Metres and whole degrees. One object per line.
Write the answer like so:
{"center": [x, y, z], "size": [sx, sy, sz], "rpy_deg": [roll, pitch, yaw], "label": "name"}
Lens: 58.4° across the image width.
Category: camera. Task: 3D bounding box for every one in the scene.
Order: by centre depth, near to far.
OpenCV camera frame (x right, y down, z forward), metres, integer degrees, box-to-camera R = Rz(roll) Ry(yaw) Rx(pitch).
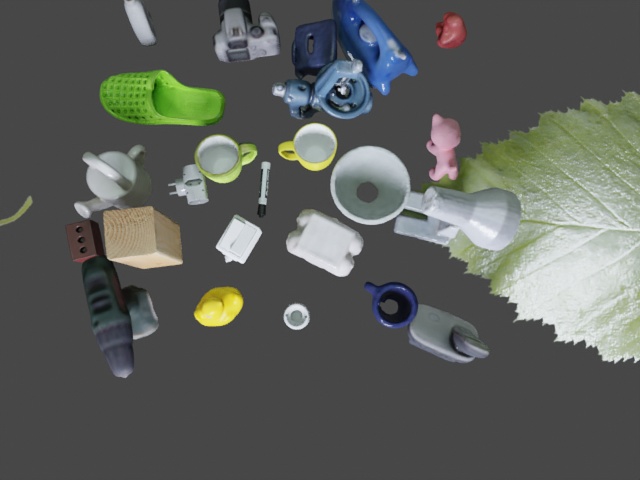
{"center": [-0.164, -0.471, 1.236], "size": [0.143, 0.101, 0.137], "rpy_deg": [-9, 83, -3], "label": "camera"}

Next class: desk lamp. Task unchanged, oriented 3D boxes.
{"center": [0.266, -0.049, 1.136], "size": [0.203, 0.213, 0.118], "rpy_deg": [12, 82, 0], "label": "desk lamp"}

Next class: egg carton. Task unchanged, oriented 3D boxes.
{"center": [0.011, 0.004, 1.195], "size": [0.150, 0.069, 0.107], "rpy_deg": [25, 83, 2], "label": "egg carton"}

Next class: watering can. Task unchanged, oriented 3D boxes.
{"center": [-0.411, -0.118, 1.136], "size": [0.101, 0.194, 0.173], "rpy_deg": [15, 82, 1], "label": "watering can"}

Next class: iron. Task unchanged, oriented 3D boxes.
{"center": [0.103, -0.448, 1.220], "size": [0.119, 0.141, 0.258], "rpy_deg": [-36, 85, -5], "label": "iron"}

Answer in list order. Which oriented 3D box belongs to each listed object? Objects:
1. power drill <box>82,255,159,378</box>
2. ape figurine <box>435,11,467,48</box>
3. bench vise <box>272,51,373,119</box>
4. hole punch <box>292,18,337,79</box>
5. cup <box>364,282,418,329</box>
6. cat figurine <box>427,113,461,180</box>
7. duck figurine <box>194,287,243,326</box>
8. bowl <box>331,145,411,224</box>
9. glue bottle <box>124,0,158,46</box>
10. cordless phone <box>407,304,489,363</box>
{"center": [-0.378, 0.144, 1.096], "size": [0.075, 0.208, 0.229], "rpy_deg": [-22, 83, -4], "label": "power drill"}
{"center": [0.288, -0.465, 1.252], "size": [0.076, 0.092, 0.078], "rpy_deg": [34, 83, 3], "label": "ape figurine"}
{"center": [0.012, -0.301, 1.159], "size": [0.207, 0.219, 0.121], "rpy_deg": [-16, 83, -3], "label": "bench vise"}
{"center": [-0.011, -0.413, 1.238], "size": [0.101, 0.091, 0.109], "rpy_deg": [0, 82, -1], "label": "hole punch"}
{"center": [0.136, 0.126, 1.169], "size": [0.117, 0.095, 0.092], "rpy_deg": [35, 83, 3], "label": "cup"}
{"center": [0.267, -0.198, 1.204], "size": [0.067, 0.117, 0.128], "rpy_deg": [-8, 83, -2], "label": "cat figurine"}
{"center": [-0.209, 0.134, 1.163], "size": [0.104, 0.086, 0.077], "rpy_deg": [-28, 84, -5], "label": "duck figurine"}
{"center": [0.103, -0.110, 1.209], "size": [0.167, 0.074, 0.167], "rpy_deg": [0, 82, -1], "label": "bowl"}
{"center": [-0.382, -0.477, 1.195], "size": [0.037, 0.173, 0.078], "rpy_deg": [-12, 83, -3], "label": "glue bottle"}
{"center": [0.251, 0.185, 1.119], "size": [0.147, 0.185, 0.094], "rpy_deg": [20, 82, 1], "label": "cordless phone"}
